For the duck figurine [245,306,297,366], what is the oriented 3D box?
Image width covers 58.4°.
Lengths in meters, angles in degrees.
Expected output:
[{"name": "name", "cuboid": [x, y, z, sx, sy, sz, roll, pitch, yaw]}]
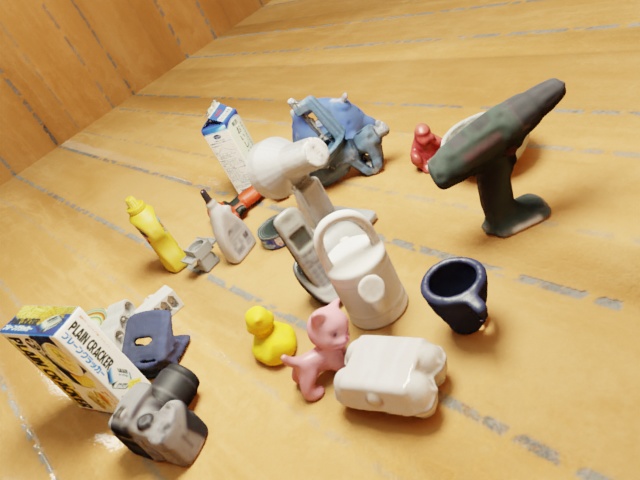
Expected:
[{"name": "duck figurine", "cuboid": [-0.088, 0.148, 0.930, 0.077, 0.086, 0.104, -34, 33, -9]}]

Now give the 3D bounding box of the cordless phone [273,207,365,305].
[{"name": "cordless phone", "cuboid": [0.009, 0.003, 0.964, 0.148, 0.185, 0.093, -43, 36, -22]}]

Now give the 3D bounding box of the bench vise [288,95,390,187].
[{"name": "bench vise", "cuboid": [0.035, -0.234, 1.240, 0.207, 0.220, 0.121, -27, 33, 3]}]

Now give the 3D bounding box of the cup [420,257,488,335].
[{"name": "cup", "cuboid": [0.201, 0.091, 0.786, 0.092, 0.095, 0.117, -32, 33, -5]}]

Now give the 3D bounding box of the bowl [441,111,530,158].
[{"name": "bowl", "cuboid": [0.318, -0.174, 1.081, 0.167, 0.075, 0.167, -19, 34, 14]}]

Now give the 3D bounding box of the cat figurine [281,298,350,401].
[{"name": "cat figurine", "cuboid": [0.000, 0.150, 0.832, 0.128, 0.118, 0.067, -37, 34, -13]}]

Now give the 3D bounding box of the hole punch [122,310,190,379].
[{"name": "hole punch", "cuboid": [-0.303, 0.188, 1.030, 0.108, 0.091, 0.101, -12, 36, 24]}]

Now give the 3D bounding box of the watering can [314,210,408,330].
[{"name": "watering can", "cuboid": [0.061, 0.040, 0.867, 0.101, 0.194, 0.172, -40, 34, -17]}]

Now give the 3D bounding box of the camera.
[{"name": "camera", "cuboid": [-0.239, 0.256, 0.879, 0.142, 0.101, 0.137, -2, 41, 35]}]

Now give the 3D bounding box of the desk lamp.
[{"name": "desk lamp", "cuboid": [-0.022, -0.105, 1.110, 0.202, 0.214, 0.118, 8, 48, 43]}]

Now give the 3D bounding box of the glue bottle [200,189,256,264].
[{"name": "glue bottle", "cuboid": [-0.199, -0.036, 1.184, 0.037, 0.173, 0.078, 3, 44, 39]}]

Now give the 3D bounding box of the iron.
[{"name": "iron", "cuboid": [0.001, -0.289, 1.414, 0.257, 0.142, 0.119, 4, 45, 40]}]

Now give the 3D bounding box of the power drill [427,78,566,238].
[{"name": "power drill", "cuboid": [0.291, -0.116, 0.897, 0.229, 0.209, 0.075, -26, 33, 3]}]

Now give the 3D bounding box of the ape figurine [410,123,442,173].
[{"name": "ape figurine", "cuboid": [0.216, -0.196, 1.171, 0.077, 0.092, 0.076, -20, 34, 13]}]

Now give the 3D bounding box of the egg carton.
[{"name": "egg carton", "cuboid": [0.092, 0.182, 0.763, 0.149, 0.070, 0.107, -4, 40, 33]}]
